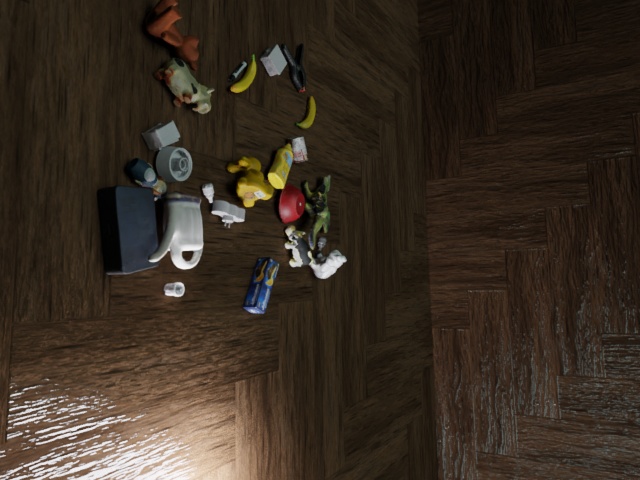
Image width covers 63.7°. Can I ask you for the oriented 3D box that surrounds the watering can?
[{"bbox_3d":[-0.402,-0.030,1.460,0.346,0.104,0.225,30,54,-83],"label":"watering can"}]

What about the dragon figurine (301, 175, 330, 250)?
[{"bbox_3d":[0.007,-0.111,2.209,0.239,0.122,0.418,49,40,-57],"label":"dragon figurine"}]

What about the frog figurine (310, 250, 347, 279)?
[{"bbox_3d":[0.048,0.102,2.194,0.138,0.159,0.123,-5,92,-59],"label":"frog figurine"}]
